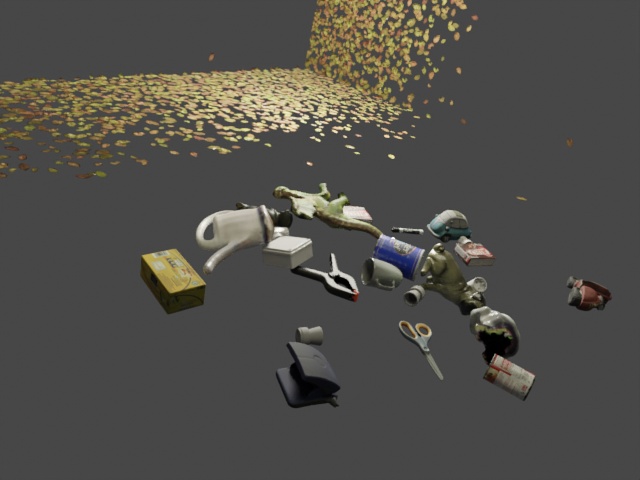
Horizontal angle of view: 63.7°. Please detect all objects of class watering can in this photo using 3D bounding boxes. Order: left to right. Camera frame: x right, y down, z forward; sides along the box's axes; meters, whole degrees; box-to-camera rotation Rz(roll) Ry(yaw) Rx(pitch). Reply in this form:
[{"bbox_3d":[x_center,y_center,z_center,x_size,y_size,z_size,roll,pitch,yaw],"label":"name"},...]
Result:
[{"bbox_3d":[-0.236,-0.008,1.452,0.225,0.102,0.354,-12,28,-8],"label":"watering can"}]

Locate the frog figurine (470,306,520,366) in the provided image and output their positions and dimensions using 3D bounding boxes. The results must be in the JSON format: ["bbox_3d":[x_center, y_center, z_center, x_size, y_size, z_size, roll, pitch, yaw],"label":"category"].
[{"bbox_3d":[0.455,0.233,1.348,0.137,0.121,0.161,50,22,-3],"label":"frog figurine"}]

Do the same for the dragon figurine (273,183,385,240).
[{"bbox_3d":[0.005,-0.084,1.677,0.415,0.120,0.244,32,27,33],"label":"dragon figurine"}]
